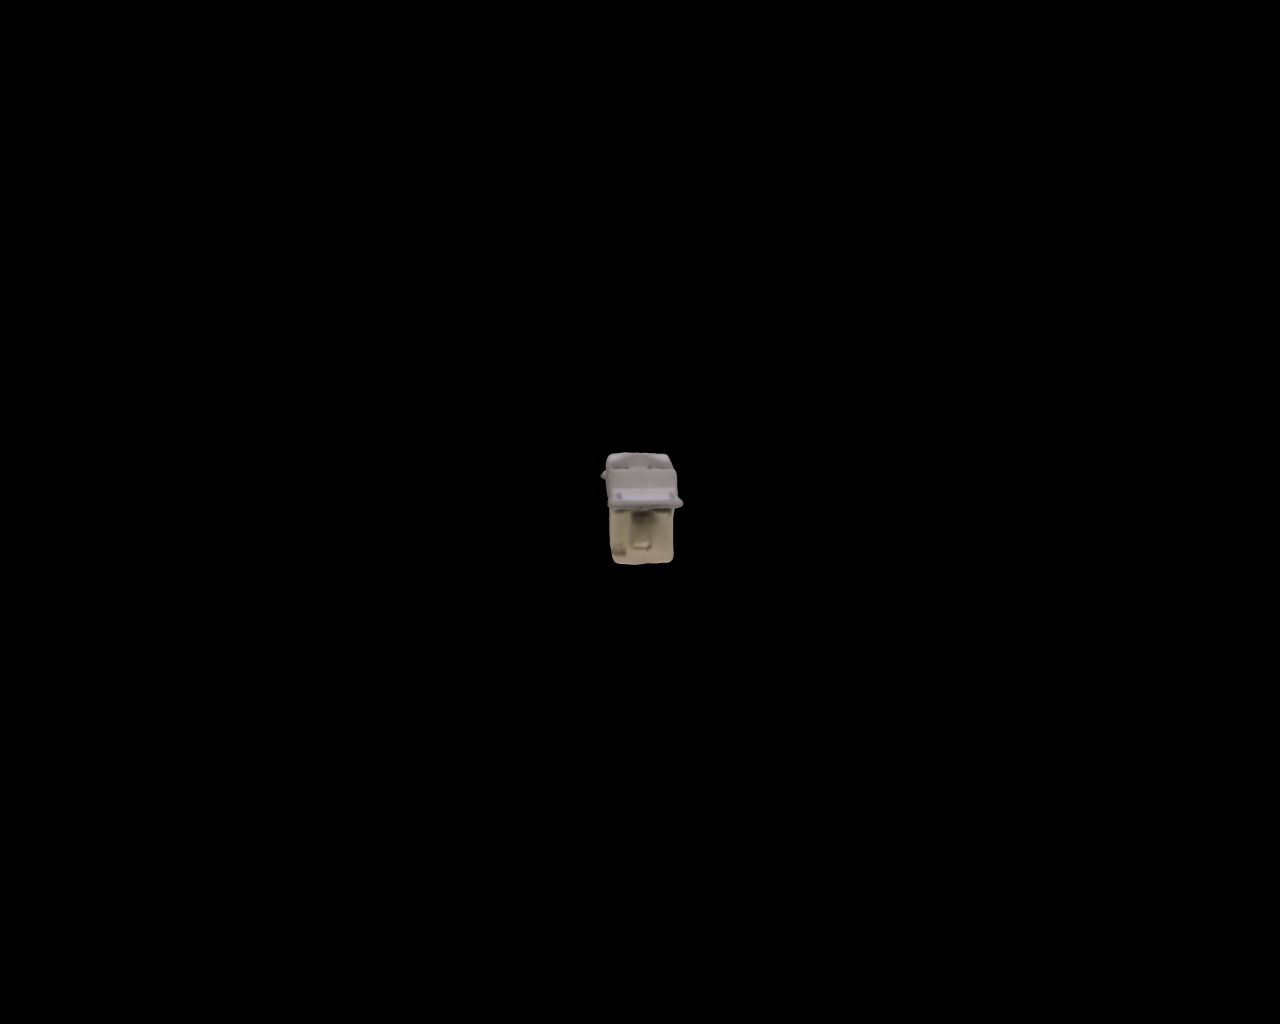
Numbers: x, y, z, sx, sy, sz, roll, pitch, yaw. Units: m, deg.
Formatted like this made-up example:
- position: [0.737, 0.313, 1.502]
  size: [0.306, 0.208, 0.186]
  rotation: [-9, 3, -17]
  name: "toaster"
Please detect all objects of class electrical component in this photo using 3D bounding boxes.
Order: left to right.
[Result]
- position: [0.001, -0.003, 0.650]
  size: [0.042, 0.063, 0.081]
  rotation: [-1, 16, -3]
  name: "electrical component"
